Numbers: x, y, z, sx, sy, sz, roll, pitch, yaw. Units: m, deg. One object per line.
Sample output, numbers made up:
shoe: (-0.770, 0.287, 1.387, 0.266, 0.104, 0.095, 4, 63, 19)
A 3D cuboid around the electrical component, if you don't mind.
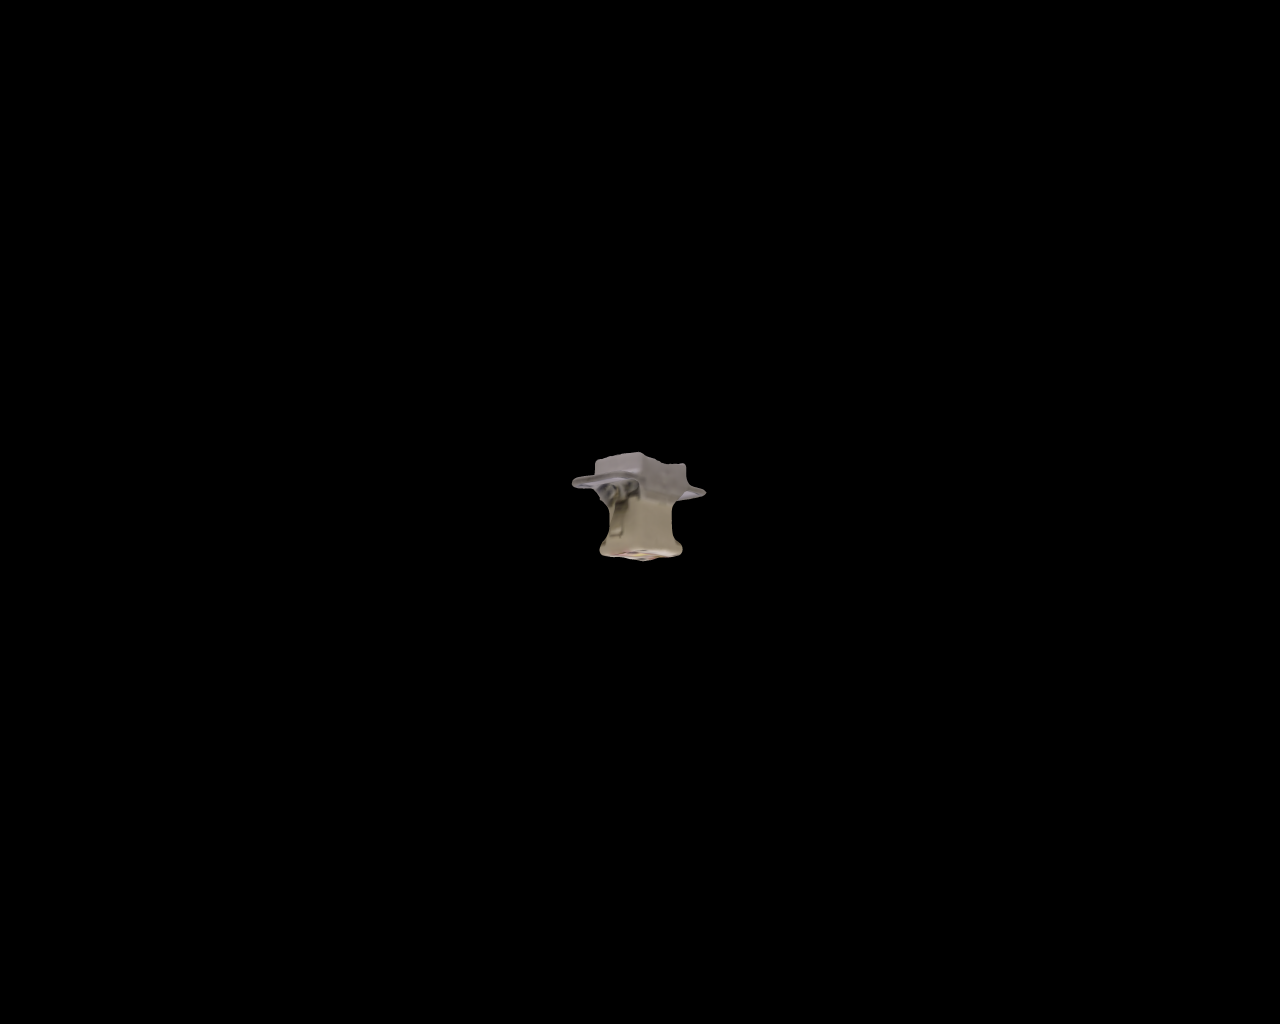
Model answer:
electrical component: (0.001, -0.003, 0.650, 0.042, 0.063, 0.081, -10, -15, 42)
